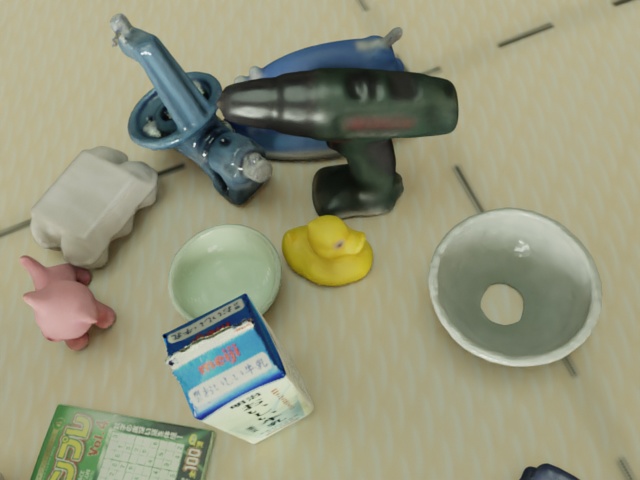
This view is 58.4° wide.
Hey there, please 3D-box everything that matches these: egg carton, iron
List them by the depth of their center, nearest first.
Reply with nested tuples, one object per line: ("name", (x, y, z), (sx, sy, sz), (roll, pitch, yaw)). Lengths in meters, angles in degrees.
("iron", (-0.015, -0.178, 0.686), (0.258, 0.141, 0.118), (-12, 64, 0))
("egg carton", (-0.270, -0.042, 0.690), (0.107, 0.069, 0.150), (26, 70, 17))

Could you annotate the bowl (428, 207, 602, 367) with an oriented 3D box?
("bowl", (0.194, 0.056, 0.592), (0.167, 0.075, 0.167), (-2, 65, 5))

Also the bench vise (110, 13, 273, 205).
("bench vise", (-0.137, -0.150, 0.643), (0.207, 0.220, 0.121), (17, 68, 14))

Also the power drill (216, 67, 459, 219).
("power drill", (0.026, -0.102, 0.609), (0.229, 0.208, 0.075), (-8, 64, 3))

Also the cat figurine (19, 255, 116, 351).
("cat figurine", (-0.279, 0.064, 0.615), (0.067, 0.118, 0.127), (-41, 67, -12))

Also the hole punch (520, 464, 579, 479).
("hole punch", (0.210, 0.259, 0.486), (0.108, 0.091, 0.101), (29, 71, 18))

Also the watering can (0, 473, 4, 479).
("watering can", (-0.372, 0.252, 0.495), (0.100, 0.194, 0.173), (22, 69, 16))

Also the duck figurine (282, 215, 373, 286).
("duck figurine", (0.006, 0.002, 0.631), (0.104, 0.086, 0.077), (10, 67, 11))
